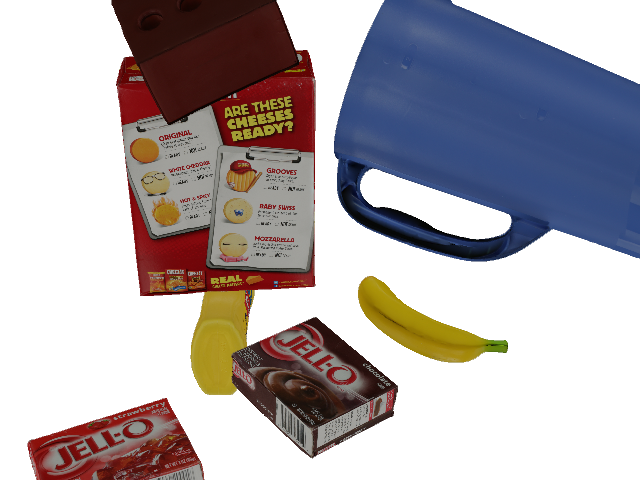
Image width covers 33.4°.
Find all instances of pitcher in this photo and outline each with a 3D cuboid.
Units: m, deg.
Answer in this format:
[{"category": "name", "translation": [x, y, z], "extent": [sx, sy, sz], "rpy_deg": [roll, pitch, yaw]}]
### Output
[{"category": "pitcher", "translation": [0.135, -0.068, 0.746], "extent": [0.243, 0.149, 0.144], "rpy_deg": [23, 48, 8]}]

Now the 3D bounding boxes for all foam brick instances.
[{"category": "foam brick", "translation": [-0.059, -0.107, 0.551], "extent": [0.078, 0.053, 0.051], "rpy_deg": [-26, -32, 0]}]

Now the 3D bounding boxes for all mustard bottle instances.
[{"category": "mustard bottle", "translation": [-0.104, 0.078, 1.168], "extent": [0.058, 0.096, 0.191], "rpy_deg": [0, 28, 0]}]

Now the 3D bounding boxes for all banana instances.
[{"category": "banana", "translation": [0.090, 0.080, 1.057], "extent": [0.069, 0.037, 0.198], "rpy_deg": [2, 18, -42]}]

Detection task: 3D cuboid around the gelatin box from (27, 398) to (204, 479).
[{"category": "gelatin box", "translation": [-0.120, 0.133, 0.624], "extent": [0.089, 0.030, 0.073], "rpy_deg": [-15, 27, -18]}]

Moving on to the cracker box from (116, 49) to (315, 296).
[{"category": "cracker box", "translation": [-0.087, -0.058, 0.949], "extent": [0.164, 0.214, 0.072], "rpy_deg": [-3, 33, -4]}]

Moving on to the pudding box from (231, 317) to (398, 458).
[{"category": "pudding box", "translation": [-0.006, 0.118, 0.877], "extent": [0.089, 0.039, 0.114], "rpy_deg": [-22, 44, -32]}]
